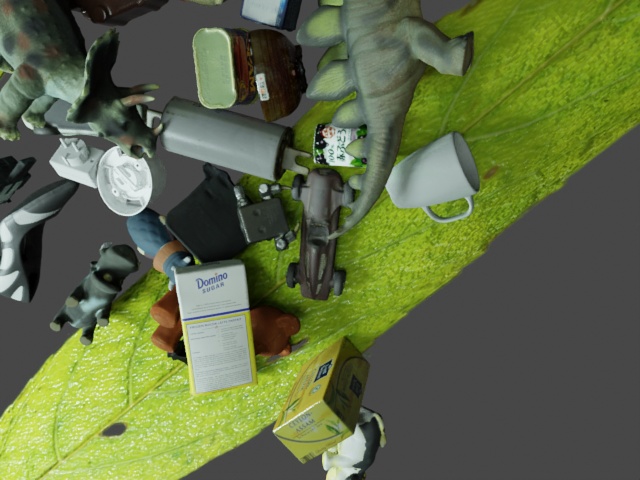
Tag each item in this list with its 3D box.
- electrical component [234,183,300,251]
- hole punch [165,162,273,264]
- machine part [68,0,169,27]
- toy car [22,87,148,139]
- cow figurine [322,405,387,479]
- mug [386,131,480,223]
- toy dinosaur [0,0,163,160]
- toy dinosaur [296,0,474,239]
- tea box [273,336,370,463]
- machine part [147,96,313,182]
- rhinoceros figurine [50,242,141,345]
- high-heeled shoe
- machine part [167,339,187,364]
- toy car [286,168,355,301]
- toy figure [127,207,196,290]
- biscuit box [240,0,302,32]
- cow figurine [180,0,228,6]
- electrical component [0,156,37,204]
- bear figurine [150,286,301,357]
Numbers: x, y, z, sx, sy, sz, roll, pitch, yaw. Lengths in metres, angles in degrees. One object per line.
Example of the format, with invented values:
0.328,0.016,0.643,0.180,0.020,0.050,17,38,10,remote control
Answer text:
-0.071,-0.032,0.736,0.078,0.045,0.102,-10,84,-15,electrical component
-0.149,-0.025,0.785,0.116,0.092,0.142,-42,93,-9,hole punch
-0.278,-0.373,0.702,0.180,0.056,0.179,4,109,12,machine part
-0.342,-0.187,0.783,0.202,0.056,0.073,5,103,11,toy car
0.055,0.343,0.866,0.098,0.068,0.167,5,111,5,cow figurine
0.146,-0.073,0.696,0.107,0.081,0.109,-17,112,30,mug
-0.366,-0.265,0.679,0.192,0.131,0.405,-37,87,13,toy dinosaur
0.079,-0.230,0.627,0.199,0.105,0.470,4,95,20,toy dinosaur
0.008,0.225,0.777,0.098,0.170,0.068,-39,96,20,tea box
-0.126,-0.138,0.734,0.243,0.079,0.079,18,112,9,machine part
-0.350,0.083,0.852,0.073,0.112,0.190,34,121,-18,rhinoceros figurine
-0.451,0.008,0.871,0.249,0.086,0.145,-27,117,15,high-heeled shoe
-0.172,0.194,0.868,0.139,0.084,0.039,19,89,-3,machine part
-0.002,-0.002,0.766,0.089,0.053,0.202,9,110,7,toy car
-0.229,0.011,0.797,0.155,0.058,0.064,44,131,24,toy figure
-0.041,-0.362,0.645,0.059,0.063,0.202,19,111,7,biscuit box
-0.129,-0.386,0.647,0.127,0.085,0.194,14,109,15,cow figurine
-0.499,-0.099,0.840,0.047,0.075,0.119,46,117,-6,electrical component
-0.138,0.134,0.810,0.196,0.132,0.120,31,140,6,bear figurine
